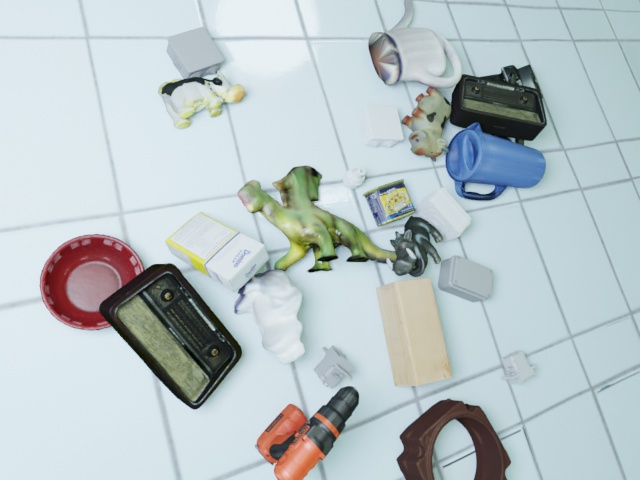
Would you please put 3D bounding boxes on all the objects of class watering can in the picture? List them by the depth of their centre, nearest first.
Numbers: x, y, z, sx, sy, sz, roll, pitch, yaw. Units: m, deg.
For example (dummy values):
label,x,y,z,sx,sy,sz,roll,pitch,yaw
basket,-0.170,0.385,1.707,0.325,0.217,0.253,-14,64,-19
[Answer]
label,x,y,z,sx,sy,sz,roll,pitch,yaw
watering can,0.223,-0.508,1.328,0.225,0.354,0.101,-13,-30,-20

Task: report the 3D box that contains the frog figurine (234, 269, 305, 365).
label,x,y,z,sx,sy,sz,roll,pitch,yaw
frog figurine,-0.072,0.137,0.944,0.161,0.135,0.124,42,30,14

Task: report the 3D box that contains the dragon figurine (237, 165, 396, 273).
label,x,y,z,sx,sy,sz,roll,pitch,yaw
dragon figurine,0.003,-0.054,1.077,0.410,0.246,0.120,2,-24,-41
